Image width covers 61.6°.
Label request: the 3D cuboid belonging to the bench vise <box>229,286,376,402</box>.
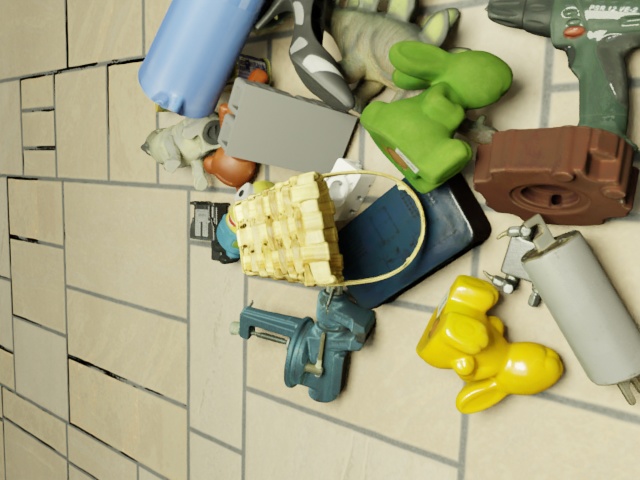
[{"bbox_3d":[-0.038,0.151,0.879,0.241,0.129,0.223,12,122,17],"label":"bench vise"}]

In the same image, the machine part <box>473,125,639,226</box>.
[{"bbox_3d":[0.264,-0.066,0.611,0.180,0.179,0.056,5,74,36],"label":"machine part"}]

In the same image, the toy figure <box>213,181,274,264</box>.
[{"bbox_3d":[-0.131,-0.033,0.968,0.082,0.089,0.180,43,128,11],"label":"toy figure"}]

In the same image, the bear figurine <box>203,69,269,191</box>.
[{"bbox_3d":[-0.122,-0.174,0.941,0.120,0.132,0.195,35,147,1],"label":"bear figurine"}]

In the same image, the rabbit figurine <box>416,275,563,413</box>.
[{"bbox_3d":[0.220,0.155,0.699,0.173,0.122,0.162,21,122,4],"label":"rabbit figurine"}]

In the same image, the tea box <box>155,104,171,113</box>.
[{"bbox_3d":[-0.276,-0.308,1.009,0.170,0.068,0.098,178,86,-70],"label":"tea box"}]

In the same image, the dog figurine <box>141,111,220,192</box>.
[{"bbox_3d":[-0.259,-0.206,1.045,0.172,0.121,0.191,-44,45,-3],"label":"dog figurine"}]

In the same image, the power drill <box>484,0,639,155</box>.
[{"bbox_3d":[0.297,-0.197,0.628,0.232,0.086,0.207,8,85,33],"label":"power drill"}]

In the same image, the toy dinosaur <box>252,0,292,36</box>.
[{"bbox_3d":[-0.177,-0.464,0.943,0.405,0.131,0.192,19,105,41],"label":"toy dinosaur"}]

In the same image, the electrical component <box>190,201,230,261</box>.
[{"bbox_3d":[-0.216,-0.017,1.053,0.075,0.047,0.119,9,99,37],"label":"electrical component"}]

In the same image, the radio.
[{"bbox_3d":[0.124,-0.002,0.785,0.229,0.073,0.131,-40,72,34],"label":"radio"}]

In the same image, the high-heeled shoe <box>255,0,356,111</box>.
[{"bbox_3d":[0.011,-0.288,0.734,0.145,0.086,0.249,-41,67,3],"label":"high-heeled shoe"}]

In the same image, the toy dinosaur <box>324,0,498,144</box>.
[{"bbox_3d":[0.084,-0.275,0.774,0.472,0.105,0.198,42,112,25],"label":"toy dinosaur"}]

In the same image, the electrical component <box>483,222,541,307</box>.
[{"bbox_3d":[0.264,0.028,0.698,0.078,0.045,0.102,30,112,33],"label":"electrical component"}]

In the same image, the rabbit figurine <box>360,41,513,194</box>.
[{"bbox_3d":[0.144,-0.163,0.648,0.170,0.121,0.159,-43,78,-1],"label":"rabbit figurine"}]

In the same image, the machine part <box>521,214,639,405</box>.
[{"bbox_3d":[0.311,0.078,0.630,0.079,0.079,0.243,-32,86,35],"label":"machine part"}]
